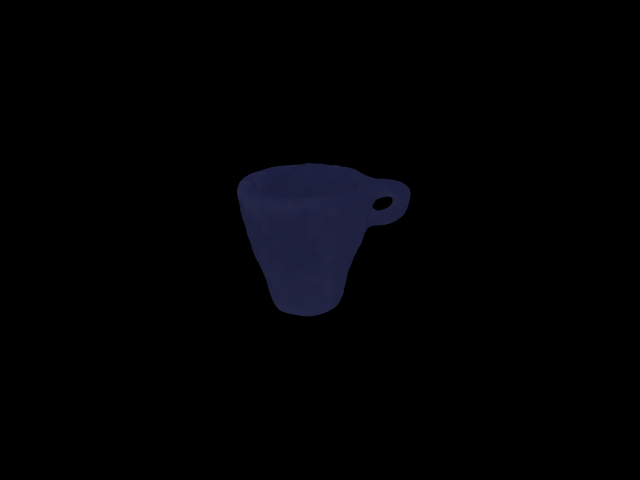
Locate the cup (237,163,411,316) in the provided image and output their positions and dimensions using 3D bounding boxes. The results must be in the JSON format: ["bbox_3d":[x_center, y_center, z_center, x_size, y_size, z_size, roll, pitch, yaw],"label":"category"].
[{"bbox_3d":[0.004,0.001,0.400,0.118,0.095,0.091,-4,24,-9],"label":"cup"}]
